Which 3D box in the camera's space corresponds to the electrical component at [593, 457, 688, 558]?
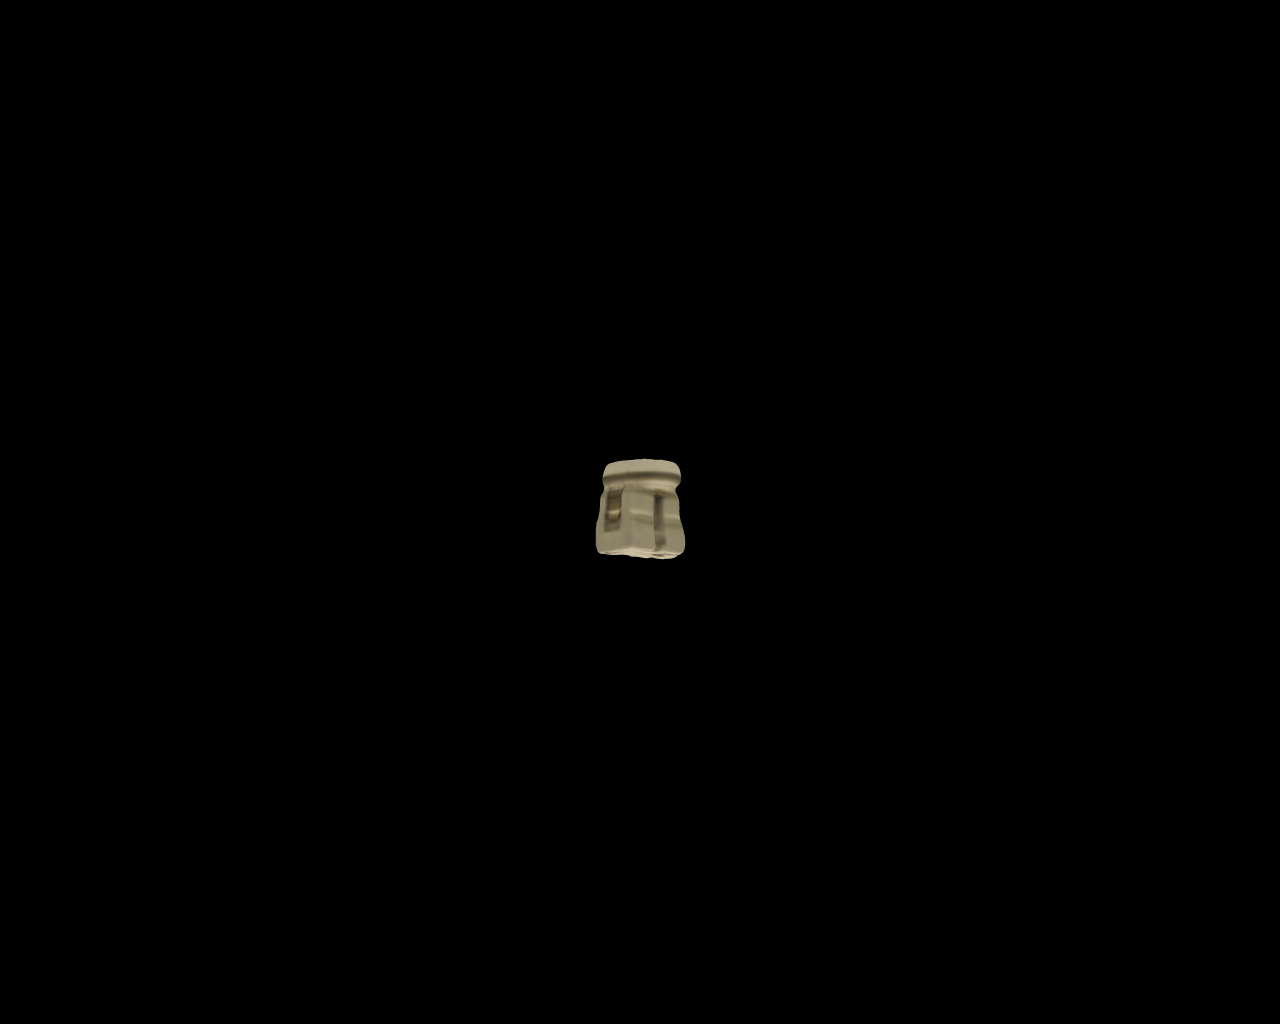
[{"bbox_3d":[0.001,-0.003,0.650,0.066,0.055,0.048,8,-11,-43],"label":"electrical component"}]
